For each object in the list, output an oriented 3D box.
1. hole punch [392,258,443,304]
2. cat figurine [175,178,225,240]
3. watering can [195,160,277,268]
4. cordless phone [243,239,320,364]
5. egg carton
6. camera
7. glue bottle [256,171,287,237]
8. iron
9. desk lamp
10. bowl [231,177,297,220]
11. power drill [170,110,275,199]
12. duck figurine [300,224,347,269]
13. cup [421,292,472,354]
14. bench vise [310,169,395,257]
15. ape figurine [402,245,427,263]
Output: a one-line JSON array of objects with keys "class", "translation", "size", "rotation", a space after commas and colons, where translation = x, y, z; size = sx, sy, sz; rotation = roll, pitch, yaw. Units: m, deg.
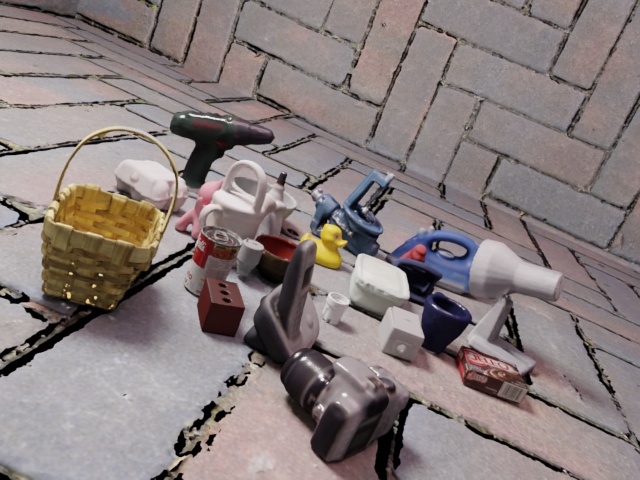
[{"class": "hole punch", "translation": [0.210, 0.078, 1.293], "size": [0.108, 0.091, 0.101], "rotation": [22, 18, -4]}, {"class": "cat figurine", "translation": [-0.224, -0.073, 1.150], "size": [0.067, 0.118, 0.128], "rotation": [25, 18, 6]}, {"class": "watering can", "translation": [-0.152, -0.057, 1.069], "size": [0.101, 0.194, 0.173], "rotation": [26, 18, 7]}, {"class": "cordless phone", "translation": [-0.028, 0.079, 0.855], "size": [0.094, 0.185, 0.148], "rotation": [26, 18, 8]}, {"class": "egg carton", "translation": [-0.351, -0.115, 1.189], "size": [0.150, 0.069, 0.107], "rotation": [32, 20, 25]}, {"class": "camera", "translation": [0.027, 0.191, 0.742], "size": [0.136, 0.101, 0.144], "rotation": [35, 22, 32]}, {"class": "glue bottle", "translation": [-0.101, -0.060, 1.171], "size": [0.078, 0.173, 0.037], "rotation": [34, 21, 30]}, {"class": "iron", "translation": [0.310, 0.034, 1.455], "size": [0.258, 0.141, 0.118], "rotation": [20, 18, -9]}, {"class": "desk lamp", "translation": [0.381, 0.129, 1.161], "size": [0.202, 0.213, 0.118], "rotation": [34, 21, 29]}, {"class": "bowl", "translation": [-0.142, -0.082, 1.342], "size": [0.167, 0.075, 0.167], "rotation": [21, 18, -7]}, {"class": "power drill", "translation": [-0.243, -0.195, 1.322], "size": [0.230, 0.208, 0.075], "rotation": [19, 19, -12]}, {"class": "duck figurine", "translation": [0.012, 0.005, 1.267], "size": [0.104, 0.086, 0.078], "rotation": [26, 18, 9]}, {"class": "cup", "translation": [0.222, 0.157, 1.082], "size": [0.092, 0.095, 0.117], "rotation": [19, 19, -13]}, {"class": "bench vise", "translation": [0.077, -0.085, 1.381], "size": [0.207, 0.220, 0.121], "rotation": [24, 18, 1]}, {"class": "ape figurine", "translation": [0.226, 0.053, 1.380], "size": [0.078, 0.092, 0.076], "rotation": [22, 18, -2]}]
